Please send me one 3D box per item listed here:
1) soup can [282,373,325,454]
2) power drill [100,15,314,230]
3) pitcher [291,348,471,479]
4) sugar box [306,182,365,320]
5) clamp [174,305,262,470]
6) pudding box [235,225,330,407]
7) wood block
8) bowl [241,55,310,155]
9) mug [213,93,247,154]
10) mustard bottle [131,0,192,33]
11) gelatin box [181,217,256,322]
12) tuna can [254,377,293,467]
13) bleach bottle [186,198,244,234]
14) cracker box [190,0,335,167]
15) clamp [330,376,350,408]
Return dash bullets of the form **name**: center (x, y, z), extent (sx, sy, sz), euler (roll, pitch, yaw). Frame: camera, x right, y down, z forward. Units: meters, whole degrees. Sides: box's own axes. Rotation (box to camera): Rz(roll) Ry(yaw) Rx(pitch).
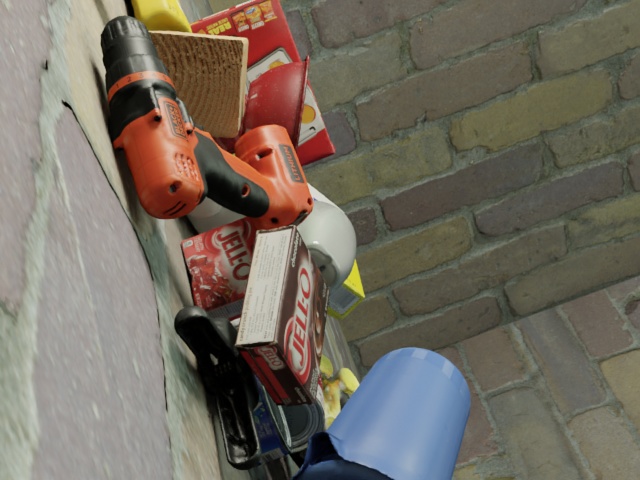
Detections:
- **soup can**: center (-0.030, 0.151, 1.003), extent (0.102, 0.068, 0.068), euler (-99, 168, -79)
- **power drill**: center (-0.094, -0.082, 0.865), extent (0.187, 0.057, 0.184), euler (20, 45, -50)
- **pitcher**: center (0.067, 0.206, 0.972), extent (0.242, 0.145, 0.149), euler (-48, 159, -61)
- **sugar box**: center (-0.007, 0.001, 1.137), extent (0.093, 0.048, 0.176), euler (38, 23, -26)
- **clamp**: center (-0.075, 0.091, 0.804), extent (0.171, 0.039, 0.120), euler (-120, -166, -79)
- **pudding box**: center (-0.027, 0.060, 0.832), extent (0.090, 0.039, 0.113), euler (64, 25, -48)
- **wood block**: center (-0.119, -0.155, 1.039), extent (0.206, 0.091, 0.090), euler (-105, -161, -79)
- **bowl**: center (-0.049, -0.107, 1.058), extent (0.162, 0.055, 0.162), euler (-172, -89, -86)
- **mug**: center (-0.130, -0.140, 1.207), extent (0.081, 0.093, 0.117), euler (55, 50, -62)
- **mustard bottle**: center (-0.193, -0.291, 1.214), extent (0.096, 0.058, 0.192), euler (66, 4, -59)
- **gelatin box**: center (-0.076, 0.025, 0.921), extent (0.030, 0.073, 0.089), euler (67, 3, -48)
- **tuna can**: center (-0.053, 0.146, 0.905), extent (0.086, 0.034, 0.086), euler (-22, 91, -89)
- **bleach bottle**: center (-0.098, -0.027, 1.075), extent (0.250, 0.068, 0.102), euler (54, 16, -76)
- **cracker box**: center (-0.094, -0.184, 1.350), extent (0.072, 0.164, 0.213), euler (-94, 164, -76)
- **clamp**: center (0.016, 0.241, 1.267), extent (0.210, 0.036, 0.165), euler (54, -47, 24)
